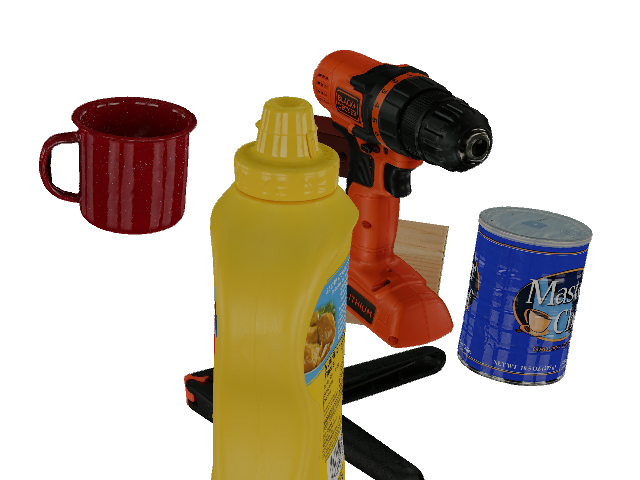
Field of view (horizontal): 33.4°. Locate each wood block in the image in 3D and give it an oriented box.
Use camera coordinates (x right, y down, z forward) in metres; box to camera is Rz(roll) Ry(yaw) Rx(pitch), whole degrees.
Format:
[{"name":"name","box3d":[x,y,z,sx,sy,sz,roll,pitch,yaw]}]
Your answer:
[{"name":"wood block","box3d":[0.020,0.026,1.093,0.206,0.091,0.090,9,22,7]}]

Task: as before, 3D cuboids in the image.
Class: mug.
[{"name":"mug","box3d":[-0.154,-0.056,0.813,0.117,0.081,0.093,-4,28,-20]}]

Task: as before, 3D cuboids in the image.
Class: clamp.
[{"name":"clamp","box3d":[-0.002,0.124,0.847,0.210,0.036,0.164,8,31,17]}]

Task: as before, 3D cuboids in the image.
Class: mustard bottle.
[{"name":"mustard bottle","box3d":[-0.015,0.035,0.442,0.058,0.192,0.096,8,25,11]}]

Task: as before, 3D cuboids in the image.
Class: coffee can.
[{"name":"coffee can","box3d":[0.188,0.050,0.991,0.103,0.140,0.103,6,17,-2]}]

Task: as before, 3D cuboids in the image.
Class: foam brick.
[{"name":"foam brick","box3d":[0.015,-0.115,1.298,0.078,0.053,0.051,13,31,20]}]

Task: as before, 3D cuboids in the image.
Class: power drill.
[{"name":"power drill","box3d":[0.055,-0.026,0.726,0.057,0.188,0.185,-12,26,-22]}]
